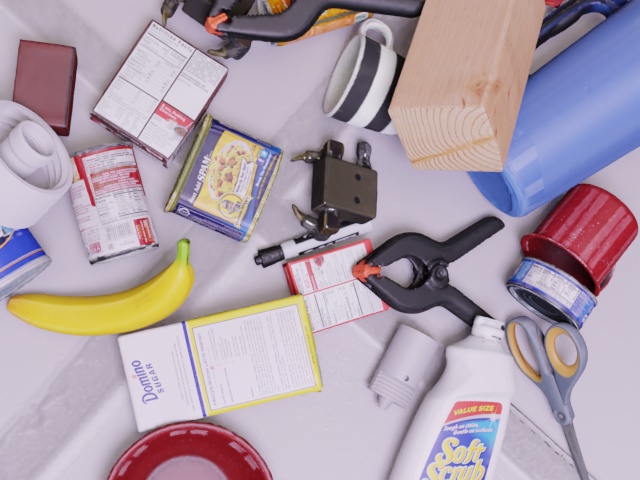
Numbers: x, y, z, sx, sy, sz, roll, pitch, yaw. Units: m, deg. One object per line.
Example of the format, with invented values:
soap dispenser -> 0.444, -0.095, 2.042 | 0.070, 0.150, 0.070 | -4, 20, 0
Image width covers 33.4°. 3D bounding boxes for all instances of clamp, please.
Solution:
clamp -> -0.008, -0.238, 0.999 | 0.210, 0.036, 0.164 | -37, 96, -11
clamp -> 0.115, 0.024, 1.045 | 0.171, 0.039, 0.120 | 13, 75, -26

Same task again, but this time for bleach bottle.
bleach bottle -> 0.122, 0.194, 1.021 | 0.102, 0.068, 0.251 | 17, 86, -11

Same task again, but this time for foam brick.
foam brick -> -0.256, -0.140, 0.996 | 0.051, 0.053, 0.078 | 6, 83, -10

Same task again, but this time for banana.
banana -> -0.190, 0.054, 0.975 | 0.198, 0.037, 0.069 | -19, 105, 17

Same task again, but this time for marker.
marker -> -0.007, 0.001, 1.046 | 0.121, 0.020, 0.020 | -19, 89, -11

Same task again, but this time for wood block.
wood block -> 0.142, -0.172, 0.997 | 0.091, 0.090, 0.206 | 3, 57, 25

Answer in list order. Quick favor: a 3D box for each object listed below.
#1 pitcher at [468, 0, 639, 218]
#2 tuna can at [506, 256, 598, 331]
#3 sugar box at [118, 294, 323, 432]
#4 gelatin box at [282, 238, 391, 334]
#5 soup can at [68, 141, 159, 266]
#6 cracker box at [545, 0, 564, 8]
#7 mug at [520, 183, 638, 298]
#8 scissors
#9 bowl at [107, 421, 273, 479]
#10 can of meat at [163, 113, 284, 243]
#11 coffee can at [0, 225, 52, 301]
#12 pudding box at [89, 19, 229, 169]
pitcher -> 0.254, -0.136, 1.057 | 0.242, 0.149, 0.145 | -33, 114, -8
tuna can -> 0.227, 0.054, 1.050 | 0.086, 0.086, 0.033 | 36, 81, -6
sugar box -> -0.091, 0.114, 0.996 | 0.176, 0.048, 0.093 | -12, 88, 2
gelatin box -> 0.016, 0.046, 1.041 | 0.089, 0.030, 0.073 | -17, 90, -12
soup can -> -0.194, -0.033, 0.990 | 0.068, 0.068, 0.102 | -15, 89, -11
cracker box -> 0.197, -0.316, 1.009 | 0.164, 0.214, 0.072 | 13, 71, -8
mug -> 0.267, 0.006, 1.067 | 0.081, 0.093, 0.117 | -48, 126, -15
scissors -> 0.250, 0.161, 1.049 | 0.016, 0.096, 0.202 | -28, 88, -37
bowl -> -0.122, 0.247, 0.987 | 0.162, 0.055, 0.162 | 1, 85, -10
can of meat -> -0.090, -0.057, 1.017 | 0.084, 0.057, 0.102 | 24, 82, -10
coffee can -> -0.321, -0.010, 0.948 | 0.102, 0.103, 0.140 | -35, 92, -11
pudding box -> -0.153, -0.140, 1.022 | 0.090, 0.039, 0.113 | 33, 78, -5
